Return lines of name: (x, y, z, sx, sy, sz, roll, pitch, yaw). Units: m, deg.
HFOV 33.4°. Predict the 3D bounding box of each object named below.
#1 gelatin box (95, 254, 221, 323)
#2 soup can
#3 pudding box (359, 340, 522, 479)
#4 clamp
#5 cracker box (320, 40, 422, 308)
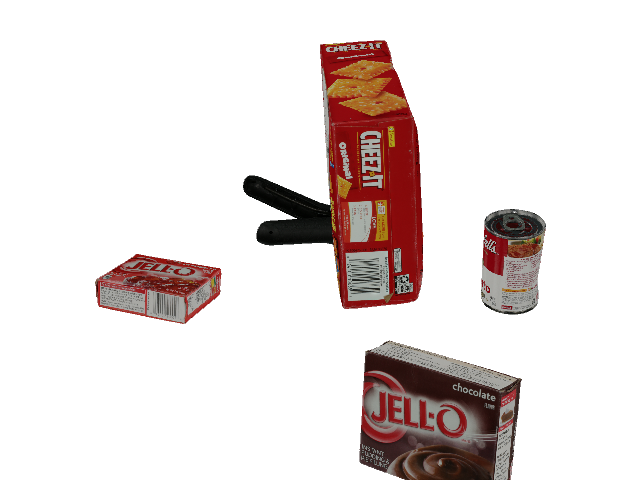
gelatin box: (-0.143, 0.041, 0.950, 0.089, 0.030, 0.073, 10, 20, 18)
soup can: (0.219, 0.024, 1.216, 0.068, 0.102, 0.068, -2, 29, 1)
pudding box: (0.084, 0.129, 0.766, 0.114, 0.090, 0.039, 12, 19, 32)
clamp: (0.014, -0.014, 1.183, 0.210, 0.036, 0.164, 15, 21, -8)
cracker box: (0.041, -0.065, 0.920, 0.072, 0.164, 0.213, -4, 26, 0)
